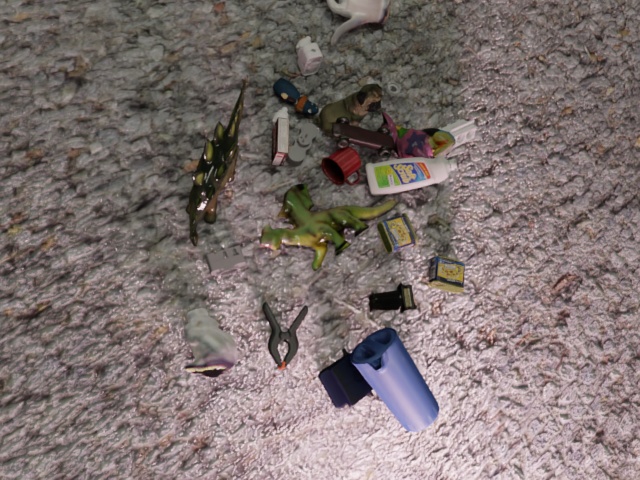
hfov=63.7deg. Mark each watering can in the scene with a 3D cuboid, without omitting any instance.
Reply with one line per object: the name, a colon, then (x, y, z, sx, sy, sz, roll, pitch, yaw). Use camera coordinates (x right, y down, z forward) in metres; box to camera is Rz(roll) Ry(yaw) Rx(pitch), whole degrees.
watering can: (0.127, -0.761, 1.694, 0.224, 0.102, 0.354, 6, 68, -12)

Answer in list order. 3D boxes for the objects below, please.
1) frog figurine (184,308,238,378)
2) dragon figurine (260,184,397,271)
frog figurine: (-0.261, 0.239, 1.242, 0.136, 0.121, 0.163, 20, 54, -42)
dragon figurine: (0.004, -0.072, 1.431, 0.416, 0.119, 0.244, -37, 75, -31)
